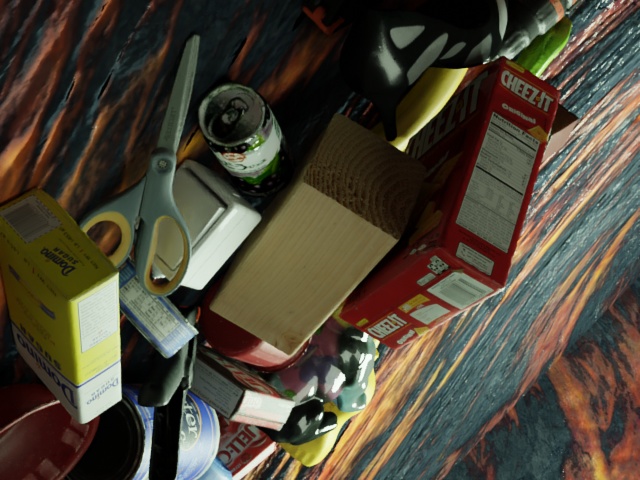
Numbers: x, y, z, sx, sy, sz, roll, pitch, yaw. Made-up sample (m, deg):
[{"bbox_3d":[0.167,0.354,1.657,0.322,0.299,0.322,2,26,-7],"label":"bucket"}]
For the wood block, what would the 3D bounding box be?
[{"bbox_3d":[-0.006,0.001,0.911,0.206,0.090,0.090,-51,-169,49],"label":"wood block"}]

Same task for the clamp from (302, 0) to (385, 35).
[{"bbox_3d":[0.070,-0.239,0.791,0.210,0.036,0.164,-42,166,-4],"label":"clamp"}]

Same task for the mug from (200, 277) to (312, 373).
[{"bbox_3d":[-0.058,0.068,1.038,0.117,0.093,0.081,-56,153,2],"label":"mug"}]

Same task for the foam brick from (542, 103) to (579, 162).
[{"bbox_3d":[0.252,-0.138,1.255,0.051,0.078,0.053,-34,155,-32],"label":"foam brick"}]

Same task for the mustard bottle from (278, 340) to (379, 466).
[{"bbox_3d":[0.014,0.191,1.367,0.192,0.096,0.058,-53,158,15],"label":"mustard bottle"}]

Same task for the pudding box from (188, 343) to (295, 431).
[{"bbox_3d":[-0.092,0.139,1.036,0.090,0.114,0.039,29,88,-56],"label":"pudding box"}]

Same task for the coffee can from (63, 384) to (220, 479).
[{"bbox_3d":[-0.172,0.186,1.007,0.103,0.103,0.140,-50,158,10],"label":"coffee can"}]

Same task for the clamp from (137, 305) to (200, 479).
[{"bbox_3d":[-0.130,0.113,0.922,0.039,0.171,0.120,5,140,-4],"label":"clamp"}]

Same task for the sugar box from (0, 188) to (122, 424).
[{"bbox_3d":[-0.185,0.053,0.762,0.048,0.093,0.176,-32,154,-31],"label":"sugar box"}]

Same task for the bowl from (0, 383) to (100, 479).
[{"bbox_3d":[-0.262,0.170,0.878,0.162,0.055,0.162,-38,157,-20],"label":"bowl"}]

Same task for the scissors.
[{"bbox_3d":[-0.133,-0.050,0.768,0.096,0.016,0.202,-1,116,-6],"label":"scissors"}]

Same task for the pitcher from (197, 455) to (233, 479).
[{"bbox_3d":[-0.204,0.308,1.114,0.242,0.149,0.145,-47,158,-8],"label":"pitcher"}]

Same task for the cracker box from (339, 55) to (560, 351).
[{"bbox_3d":[0.109,-0.030,0.910,0.164,0.072,0.213,-40,-157,55],"label":"cracker box"}]

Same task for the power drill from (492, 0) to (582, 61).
[{"bbox_3d":[0.217,-0.269,0.994,0.184,0.057,0.187,-47,162,-9],"label":"power drill"}]

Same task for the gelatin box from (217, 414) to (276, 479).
[{"bbox_3d":[-0.107,0.245,1.269,0.089,0.073,0.030,-37,156,-23],"label":"gelatin box"}]

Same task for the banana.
[{"bbox_3d":[0.089,-0.129,1.025,0.198,0.037,0.069,-45,160,-3],"label":"banana"}]

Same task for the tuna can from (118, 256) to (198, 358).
[{"bbox_3d":[-0.139,0.054,0.861,0.033,0.086,0.086,-42,158,-8],"label":"tuna can"}]
